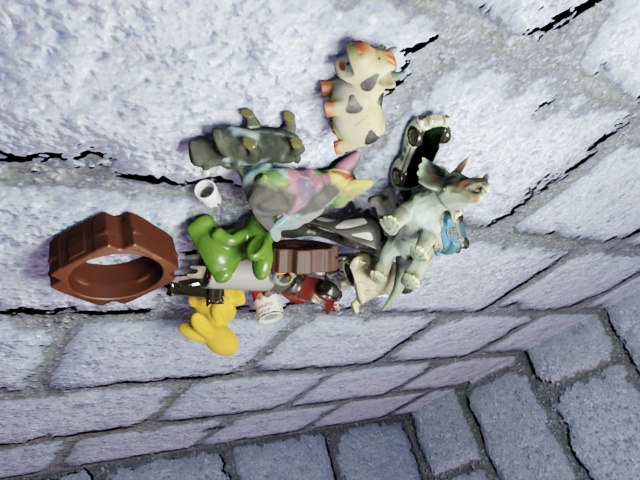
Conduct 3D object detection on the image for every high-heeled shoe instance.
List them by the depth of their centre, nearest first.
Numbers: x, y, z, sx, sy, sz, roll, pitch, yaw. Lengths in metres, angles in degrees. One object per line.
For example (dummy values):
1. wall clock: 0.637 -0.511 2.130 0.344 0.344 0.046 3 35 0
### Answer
1. high-heeled shoe: -0.002 -0.003 1.121 0.249 0.145 0.086 -20 150 -1

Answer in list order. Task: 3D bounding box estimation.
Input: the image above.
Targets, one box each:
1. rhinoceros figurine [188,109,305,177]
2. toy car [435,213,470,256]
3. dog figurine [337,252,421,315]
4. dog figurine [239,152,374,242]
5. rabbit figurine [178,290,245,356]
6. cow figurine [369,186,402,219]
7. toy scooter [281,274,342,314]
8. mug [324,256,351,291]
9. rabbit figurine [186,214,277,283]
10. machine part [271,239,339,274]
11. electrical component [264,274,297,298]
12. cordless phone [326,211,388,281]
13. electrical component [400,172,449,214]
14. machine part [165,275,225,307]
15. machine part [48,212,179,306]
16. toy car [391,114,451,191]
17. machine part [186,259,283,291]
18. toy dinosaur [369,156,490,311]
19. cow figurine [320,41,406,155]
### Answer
1. rhinoceros figurine: -0.118 -0.154 0.880 0.190 0.073 0.112 -8 161 -20
2. toy car: 0.286 -0.011 1.274 0.103 0.109 0.161 -13 180 1
3. dog figurine: 0.147 0.069 1.220 0.191 0.121 0.172 -20 158 -14
4. dog figurine: -0.017 -0.101 0.989 0.219 0.108 0.191 -25 152 3
5. rabbit figurine: -0.251 0.198 1.304 0.162 0.173 0.122 6 147 -43
6. cow figurine: 0.178 -0.042 1.206 0.068 0.098 0.167 -31 148 13
7. toy scooter: -0.014 0.139 1.365 0.184 0.075 0.135 8 155 32
8. mug: 0.060 0.095 1.403 0.109 0.081 0.107 -5 160 -22
9. rabbit figurine: -0.154 -0.001 1.063 0.170 0.159 0.121 -31 142 -7
10. machine part: -0.048 0.032 1.159 0.179 0.056 0.179 3 -172 0
11. electrical component: -0.106 0.098 1.322 0.094 0.063 0.021 -35 166 2
12. cordless phone: 0.076 0.028 1.263 0.184 0.089 0.146 -33 148 16
13. electrical component: 0.248 -0.099 1.188 0.115 0.058 0.134 -32 149 20
14. machine part: -0.287 0.110 1.243 0.139 0.084 0.039 9 175 -21
15. machine part: -0.396 0.038 1.036 0.201 0.087 0.201 -25 149 13
16. toy car: 0.191 -0.167 1.039 0.073 0.056 0.201 -9 148 -16
17. machine part: -0.187 0.076 1.225 0.243 0.079 0.079 7 143 -37
18. toy dinosaur: 0.193 -0.016 1.064 0.192 0.131 0.404 -49 168 -29
19. cow figurine: 0.067 -0.225 0.842 0.127 0.085 0.194 -12 149 2
